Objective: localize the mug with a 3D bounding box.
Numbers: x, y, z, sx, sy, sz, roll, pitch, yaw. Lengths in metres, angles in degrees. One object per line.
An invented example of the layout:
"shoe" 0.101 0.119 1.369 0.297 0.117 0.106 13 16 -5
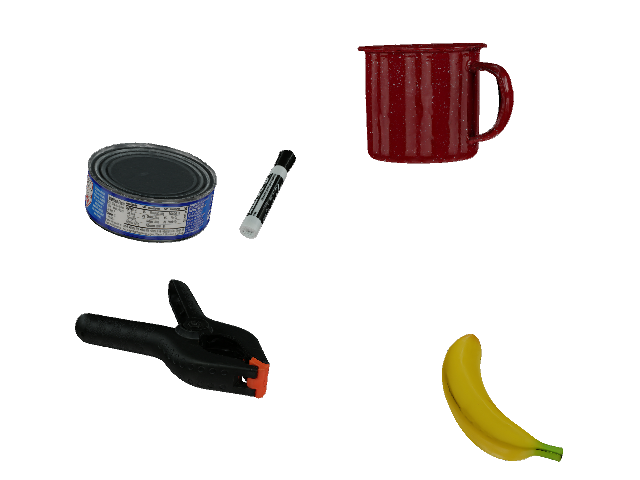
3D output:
"mug" 0.084 -0.100 0.768 0.117 0.081 0.093 6 13 32

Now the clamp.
"clamp" -0.105 0.080 0.896 0.172 0.039 0.120 21 34 24

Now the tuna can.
"tuna can" -0.114 -0.033 0.717 0.086 0.034 0.086 10 27 -5

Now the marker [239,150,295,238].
"marker" -0.053 -0.051 1.102 0.020 0.121 0.020 15 -40 12

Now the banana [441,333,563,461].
"banana" 0.149 0.147 0.988 0.069 0.037 0.198 7 26 -21
